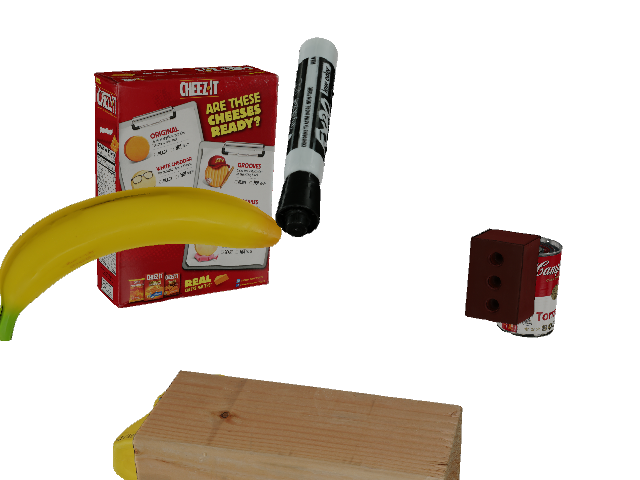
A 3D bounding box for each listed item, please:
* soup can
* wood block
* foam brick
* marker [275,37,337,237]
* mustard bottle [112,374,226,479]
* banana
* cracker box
[{"bbox_3d":[0.239,0.053,1.228,0.068,0.102,0.068,1,17,-1],"label":"soup can"},{"bbox_3d":[-0.012,0.159,0.731,0.206,0.090,0.090,6,26,14],"label":"wood block"},{"bbox_3d":[0.168,0.033,0.985,0.053,0.078,0.051,9,15,27],"label":"foam brick"},{"bbox_3d":[-0.005,-0.048,0.483,0.020,0.121,0.020,3,-43,3],"label":"marker"},{"bbox_3d":[-0.125,0.182,1.063,0.096,0.058,0.191,7,19,14],"label":"mustard bottle"},{"bbox_3d":[-0.122,-0.001,0.684,0.197,0.069,0.037,-19,35,-15],"label":"banana"},{"bbox_3d":[-0.130,-0.055,1.020,0.163,0.214,0.072,-8,21,-31],"label":"cracker box"}]
